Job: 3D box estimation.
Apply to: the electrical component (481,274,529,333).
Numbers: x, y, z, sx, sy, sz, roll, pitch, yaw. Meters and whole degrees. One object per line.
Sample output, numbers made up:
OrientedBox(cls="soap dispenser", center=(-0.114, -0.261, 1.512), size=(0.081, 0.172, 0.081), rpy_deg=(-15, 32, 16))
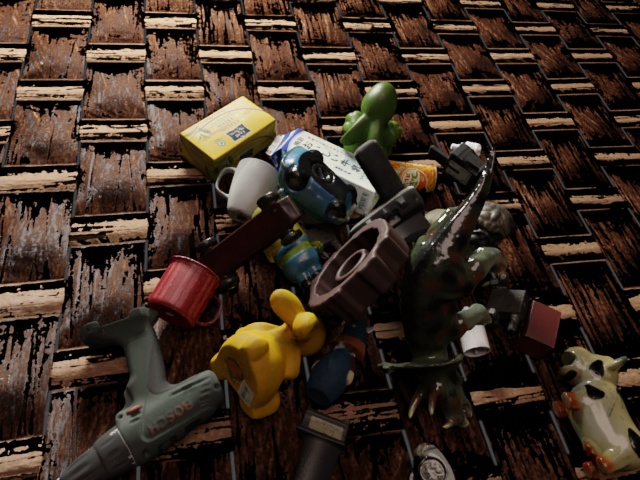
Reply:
OrientedBox(cls="electrical component", center=(0.313, 0.108, 0.926), size=(0.078, 0.045, 0.102), rpy_deg=(2, 45, 44))

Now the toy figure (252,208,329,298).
OrientedBox(cls="toy figure", center=(-0.049, 0.009, 0.919), size=(0.082, 0.089, 0.180), rpy_deg=(-18, 57, -31))

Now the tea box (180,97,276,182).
OrientedBox(cls="tea box", center=(-0.179, -0.201, 1.061), size=(0.098, 0.068, 0.169), rpy_deg=(36, 56, 17))

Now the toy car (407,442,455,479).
OrientedBox(cls="toy car", center=(0.163, 0.370, 0.705), size=(0.056, 0.073, 0.202), rpy_deg=(-5, 56, -9))

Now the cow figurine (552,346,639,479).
OrientedBox(cls="cow figurine", center=(0.435, 0.254, 0.830), size=(0.127, 0.085, 0.195), rpy_deg=(-9, 54, -9))

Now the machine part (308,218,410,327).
OrientedBox(cls="machine part", center=(0.057, 0.047, 0.798), size=(0.056, 0.179, 0.179), rpy_deg=(42, 54, -13))

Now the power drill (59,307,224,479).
OrientedBox(cls="power drill", center=(-0.267, 0.206, 0.747), size=(0.232, 0.085, 0.207), rpy_deg=(-20, 56, -24))

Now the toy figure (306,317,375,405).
OrientedBox(cls="toy figure", center=(0.032, 0.181, 0.830), size=(0.064, 0.057, 0.154), rpy_deg=(33, 51, 7))

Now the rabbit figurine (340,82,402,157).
OrientedBox(cls="rabbit figurine", center=(0.096, -0.228, 1.064), size=(0.121, 0.170, 0.159), rpy_deg=(25, 54, 9))

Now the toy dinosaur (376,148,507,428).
OrientedBox(cls="toy dinosaur", center=(0.174, 0.076, 0.787), size=(0.131, 0.404, 0.192), rpy_deg=(15, 25, 38))

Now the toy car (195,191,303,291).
OrientedBox(cls="toy car", center=(-0.114, 0.002, 0.876), size=(0.202, 0.053, 0.089), rpy_deg=(-36, 79, 15))

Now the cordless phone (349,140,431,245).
OrientedBox(cls="cordless phone", center=(0.094, -0.067, 0.930), size=(0.146, 0.089, 0.184), rpy_deg=(-36, 107, -3))

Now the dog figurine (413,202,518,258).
OrientedBox(cls="dog figurine", center=(0.243, -0.029, 0.935), size=(0.121, 0.190, 0.172), rpy_deg=(-32, 64, -28))

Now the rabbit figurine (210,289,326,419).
OrientedBox(cls="rabbit figurine", center=(-0.060, 0.149, 0.796), size=(0.173, 0.162, 0.122), rpy_deg=(-17, 45, -41))

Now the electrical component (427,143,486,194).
OrientedBox(cls="electrical component", center=(0.283, -0.158, 1.108), size=(0.119, 0.074, 0.048), rpy_deg=(39, 58, 21))

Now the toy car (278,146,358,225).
OrientedBox(cls="toy car", center=(-0.015, -0.084, 0.966), size=(0.161, 0.103, 0.109), rpy_deg=(41, 38, -8))

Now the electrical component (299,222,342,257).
OrientedBox(cls="electrical component", center=(-0.002, -0.003, 0.977), size=(0.063, 0.021, 0.094), rpy_deg=(-28, 63, -26))

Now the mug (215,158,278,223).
OrientedBox(cls="mug", center=(-0.139, -0.088, 0.981), size=(0.110, 0.080, 0.107), rpy_deg=(18, 62, -2))

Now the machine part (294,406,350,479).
OrientedBox(cls="machine part", center=(-0.006, 0.305, 0.747), size=(0.084, 0.039, 0.139), rpy_deg=(21, 52, -5))
